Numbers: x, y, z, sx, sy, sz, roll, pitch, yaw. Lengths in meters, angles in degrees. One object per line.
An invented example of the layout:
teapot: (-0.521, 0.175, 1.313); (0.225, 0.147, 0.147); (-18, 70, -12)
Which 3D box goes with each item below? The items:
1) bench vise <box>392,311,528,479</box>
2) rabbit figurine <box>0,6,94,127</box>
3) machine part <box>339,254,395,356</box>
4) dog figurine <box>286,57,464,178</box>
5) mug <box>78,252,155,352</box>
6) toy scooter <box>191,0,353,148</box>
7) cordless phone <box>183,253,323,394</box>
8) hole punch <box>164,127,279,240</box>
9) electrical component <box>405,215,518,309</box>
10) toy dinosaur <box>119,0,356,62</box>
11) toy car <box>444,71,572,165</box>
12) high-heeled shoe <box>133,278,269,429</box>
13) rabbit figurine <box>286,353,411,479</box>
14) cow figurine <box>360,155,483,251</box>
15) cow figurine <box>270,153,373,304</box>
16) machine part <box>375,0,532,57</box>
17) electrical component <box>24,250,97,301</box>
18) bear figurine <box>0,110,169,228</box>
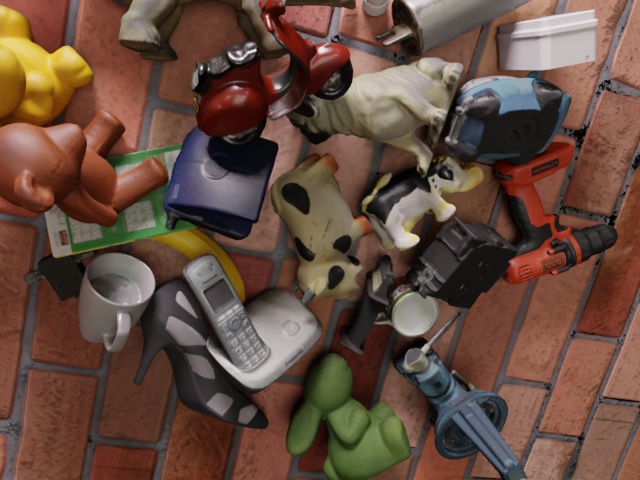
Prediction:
bench vise: (0.204, 0.245, 0.743); (0.129, 0.241, 0.223); (-30, 125, -7)
rabbit figurine: (-0.334, -0.159, 0.544); (0.162, 0.173, 0.121); (-46, 113, -2)
machine part: (0.069, 0.091, 0.747); (0.039, 0.084, 0.138); (20, 109, -11)
dog figurine: (0.069, -0.183, 0.674); (0.191, 0.172, 0.121); (21, 135, 10)
mug: (-0.254, 0.088, 0.660); (0.081, 0.110, 0.107); (0, 140, -39)
toy scooter: (-0.061, -0.177, 0.557); (0.184, 0.075, 0.135); (-23, 148, 6)
cordless phone: (-0.091, 0.085, 0.688); (0.146, 0.089, 0.184); (-36, 110, -38)
hole punch: (-0.115, -0.072, 0.635); (0.116, 0.092, 0.142); (20, 72, -18)
electrical component: (0.203, 0.034, 0.743); (0.134, 0.058, 0.115); (12, 123, -39)
toy dinosaur: (-0.173, -0.298, 0.581); (0.471, 0.105, 0.198); (-4, 98, -20)
toy car: (0.228, -0.163, 0.697); (0.162, 0.103, 0.109); (-7, 135, -15)
high-heeled shoe: (-0.146, 0.163, 0.741); (0.248, 0.086, 0.145); (37, 64, -35)
rabbit figurine: (0.027, 0.251, 0.780); (0.159, 0.121, 0.170); (-28, 91, 4)
cow figurine: (0.135, -0.068, 0.720); (0.167, 0.068, 0.098); (-39, 106, -8)
cow figurine: (-0.001, -0.002, 0.703); (0.127, 0.086, 0.194); (-32, 111, -9)
machine part: (0.179, -0.298, 0.665); (0.243, 0.079, 0.079); (-28, 109, -4)
electrical component: (-0.320, 0.045, 0.680); (0.094, 0.021, 0.063); (-24, 109, -5)
bear figurine: (-0.253, -0.083, 0.551); (0.132, 0.196, 0.120); (-44, 86, -9)
